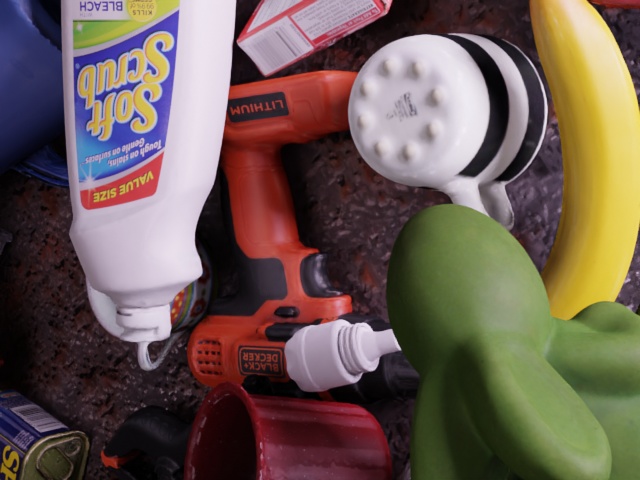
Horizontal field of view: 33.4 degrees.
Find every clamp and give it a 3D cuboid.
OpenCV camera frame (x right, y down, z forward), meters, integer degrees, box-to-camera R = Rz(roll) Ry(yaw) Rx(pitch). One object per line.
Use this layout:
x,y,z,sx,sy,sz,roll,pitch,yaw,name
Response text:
-0.079,0.156,0.682,0.172,0.039,0.120,-12,96,51,clamp

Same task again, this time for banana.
0.121,-0.023,0.508,0.037,0.069,0.198,-125,37,-63,banana

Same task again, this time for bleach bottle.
-0.092,-0.068,0.592,0.103,0.068,0.251,3,97,19,bleach bottle

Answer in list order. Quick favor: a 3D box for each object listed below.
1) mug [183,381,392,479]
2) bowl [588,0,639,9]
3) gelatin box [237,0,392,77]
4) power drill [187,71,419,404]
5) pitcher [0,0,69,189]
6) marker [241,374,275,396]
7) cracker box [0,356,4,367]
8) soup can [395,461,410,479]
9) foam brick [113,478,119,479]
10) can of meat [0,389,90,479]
-0.011,0.124,0.545,0.117,0.081,0.093,1,83,62,mug
0.159,-0.182,0.477,0.162,0.055,0.162,3,96,36,bowl
0.005,-0.135,0.586,0.089,0.073,0.030,-22,122,35,gelatin box
-0.004,0.001,0.612,0.185,0.057,0.188,-2,92,34,power drill
-0.211,-0.107,0.723,0.243,0.144,0.149,-28,65,38,pitcher
-0.020,0.125,0.619,0.020,0.020,0.121,4,129,36,marker
-0.358,0.045,0.794,0.214,0.164,0.072,18,69,42,cracker box
0.068,0.143,0.563,0.069,0.068,0.102,44,117,25,soup can
-0.171,0.204,0.739,0.053,0.078,0.051,-27,80,35,foam brick
-0.224,0.171,0.790,0.084,0.057,0.102,25,108,35,can of meat
